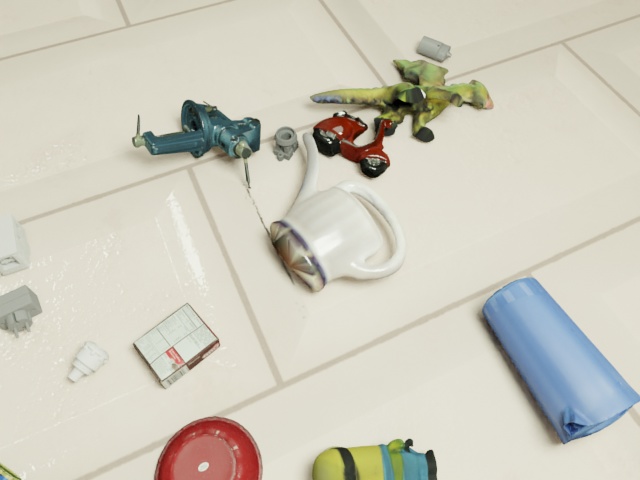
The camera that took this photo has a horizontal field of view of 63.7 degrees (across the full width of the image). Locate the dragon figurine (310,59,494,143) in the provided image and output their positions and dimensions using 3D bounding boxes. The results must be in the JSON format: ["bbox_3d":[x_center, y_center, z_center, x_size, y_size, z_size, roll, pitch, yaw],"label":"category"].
[{"bbox_3d":[0.199,-0.346,1.181,0.410,0.119,0.249,13,42,4],"label":"dragon figurine"}]

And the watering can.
[{"bbox_3d":[0.003,-0.049,0.966,0.226,0.102,0.352,-32,64,-19],"label":"watering can"}]
